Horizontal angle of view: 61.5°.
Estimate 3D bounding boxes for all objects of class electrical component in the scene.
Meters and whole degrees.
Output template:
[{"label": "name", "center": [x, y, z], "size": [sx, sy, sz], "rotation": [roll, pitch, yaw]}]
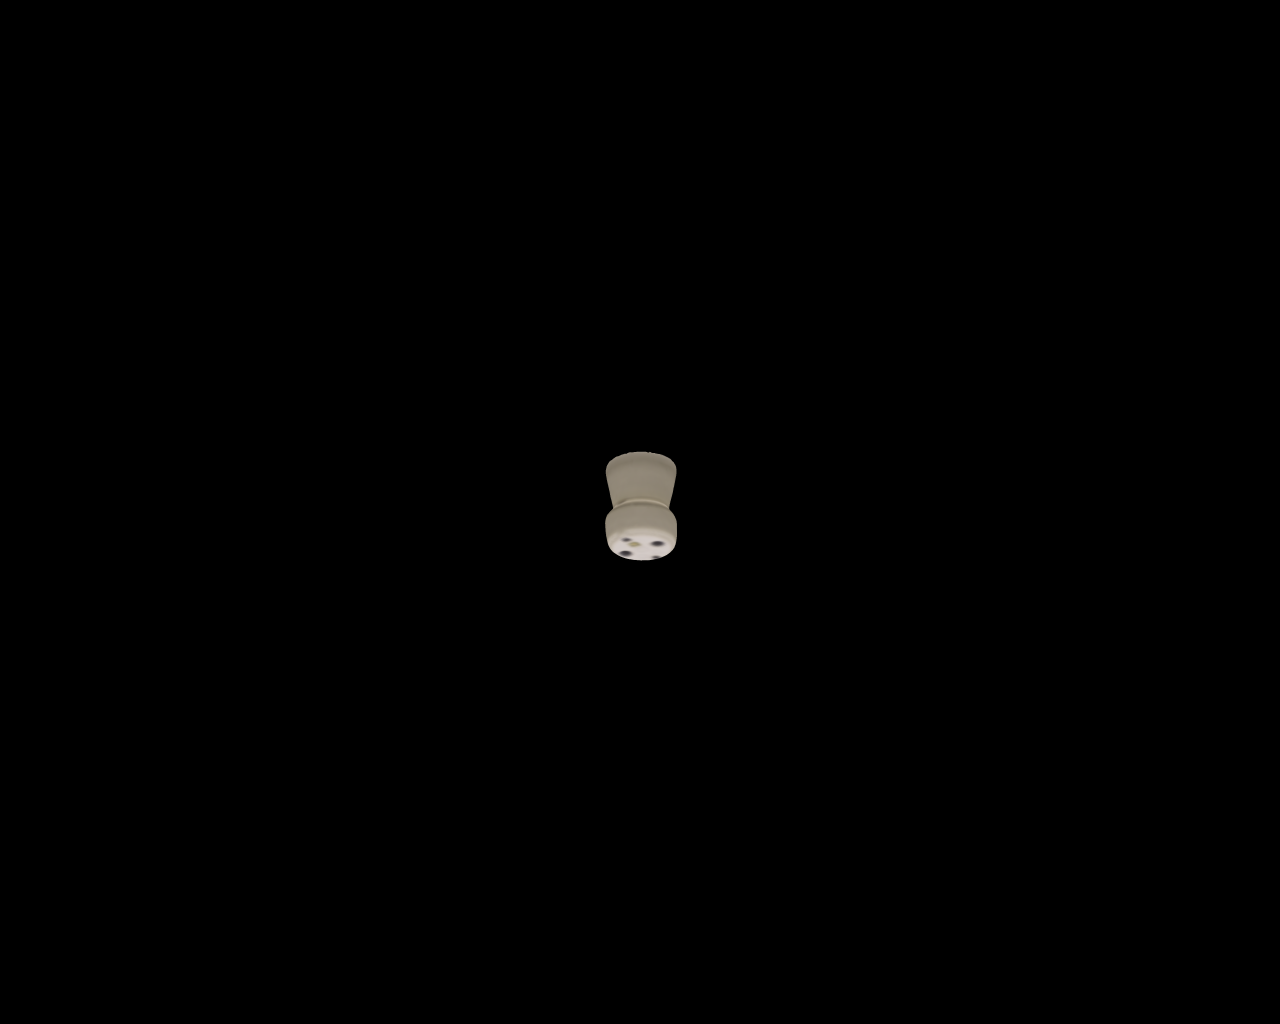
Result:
[{"label": "electrical component", "center": [0.001, -0.003, 0.650], "size": [0.045, 0.055, 0.044], "rotation": [0, -27, 0]}]
